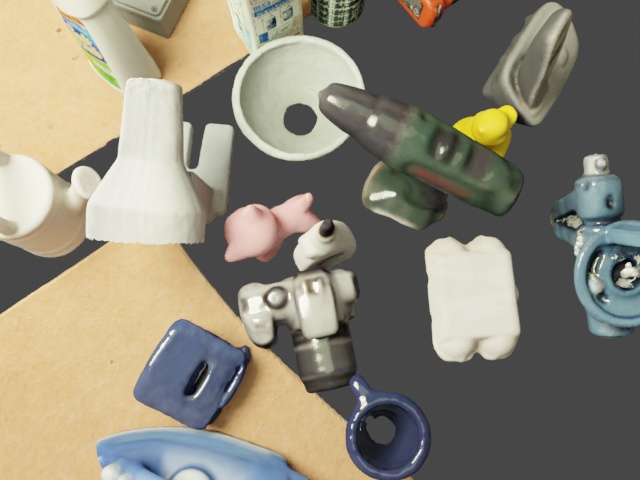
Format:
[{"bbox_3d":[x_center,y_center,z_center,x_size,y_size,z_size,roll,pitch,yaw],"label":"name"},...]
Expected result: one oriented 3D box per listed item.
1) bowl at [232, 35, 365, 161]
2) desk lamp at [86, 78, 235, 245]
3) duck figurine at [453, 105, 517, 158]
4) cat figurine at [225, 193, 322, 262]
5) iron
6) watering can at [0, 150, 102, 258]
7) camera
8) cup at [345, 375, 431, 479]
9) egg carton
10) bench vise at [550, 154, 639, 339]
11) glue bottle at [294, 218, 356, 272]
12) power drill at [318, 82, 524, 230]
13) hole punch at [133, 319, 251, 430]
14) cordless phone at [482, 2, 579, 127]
[{"bbox_3d":[-0.026,-0.172,0.740,0.167,0.075,0.167,0,78,0],"label":"bowl"},{"bbox_3d":[-0.174,-0.076,0.649,0.118,0.213,0.203,4,78,1],"label":"desk lamp"},{"bbox_3d":[0.205,-0.132,0.726,0.104,0.086,0.077,-36,80,-7],"label":"duck figurine"},{"bbox_3d":[-0.060,-0.019,0.686,0.128,0.118,0.067,-28,79,-6],"label":"cat figurine"},{"bbox_3d":[-0.145,0.270,0.613,0.258,0.141,0.119,17,79,4],"label":"iron"},{"bbox_3d":[-0.339,-0.050,0.653,0.173,0.194,0.101,-31,79,-6],"label":"watering can"},{"bbox_3d":[-0.016,0.109,0.667,0.143,0.101,0.137,-11,78,-2],"label":"camera"},{"bbox_3d":[0.066,0.206,0.650,0.092,0.095,0.117,-31,80,-6],"label":"cup"},{"bbox_3d":[0.183,0.070,0.692,0.107,0.069,0.150,-4,78,-1],"label":"egg carton"},{"bbox_3d":[0.327,0.002,0.629,0.121,0.220,0.207,-26,79,-5],"label":"bench vise"},{"bbox_3d":[0.006,0.002,0.653,0.078,0.173,0.037,-28,79,-5],"label":"glue bottle"},{"bbox_3d":[0.103,-0.082,0.653,0.229,0.208,0.076,22,79,5],"label":"power drill"},{"bbox_3d":[-0.144,0.154,0.663,0.101,0.091,0.109,28,80,6],"label":"hole punch"},{"bbox_3d":[0.281,-0.237,0.698,0.094,0.185,0.148,28,80,6],"label":"cordless phone"}]
